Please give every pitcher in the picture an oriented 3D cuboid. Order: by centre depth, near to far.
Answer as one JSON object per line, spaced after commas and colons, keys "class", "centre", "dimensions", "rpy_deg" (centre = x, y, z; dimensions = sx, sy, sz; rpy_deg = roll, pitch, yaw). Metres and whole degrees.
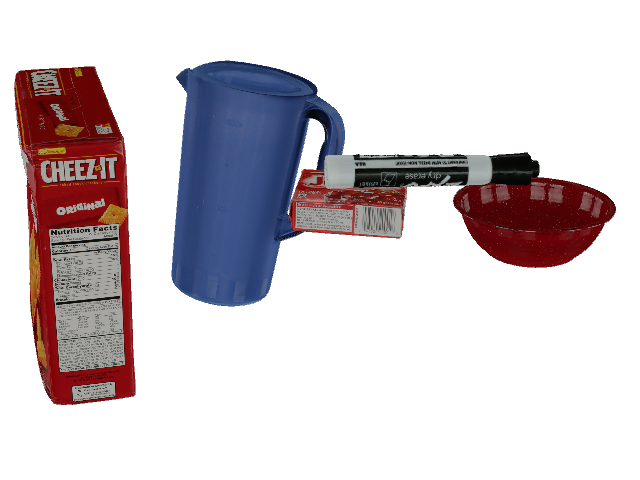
{"class": "pitcher", "centre": [-0.078, -0.056, 1.110], "dimensions": [0.144, 0.243, 0.149], "rpy_deg": [0, 23, -26]}

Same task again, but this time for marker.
{"class": "marker", "centre": [0.063, -0.039, 0.598], "dimensions": [0.121, 0.020, 0.020], "rpy_deg": [-1, 0, -5]}

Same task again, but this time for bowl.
{"class": "bowl", "centre": [0.215, -0.015, 1.086], "dimensions": [0.162, 0.055, 0.162], "rpy_deg": [-1, 23, 0]}

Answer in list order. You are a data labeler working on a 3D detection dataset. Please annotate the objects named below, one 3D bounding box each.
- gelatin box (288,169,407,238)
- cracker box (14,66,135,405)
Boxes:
{"class": "gelatin box", "centre": [0.023, -0.031, 0.852], "dimensions": [0.089, 0.030, 0.073], "rpy_deg": [4, 23, 5]}
{"class": "cracker box", "centre": [-0.191, -0.007, 0.821], "dimensions": [0.072, 0.214, 0.164], "rpy_deg": [-6, 28, -17]}
